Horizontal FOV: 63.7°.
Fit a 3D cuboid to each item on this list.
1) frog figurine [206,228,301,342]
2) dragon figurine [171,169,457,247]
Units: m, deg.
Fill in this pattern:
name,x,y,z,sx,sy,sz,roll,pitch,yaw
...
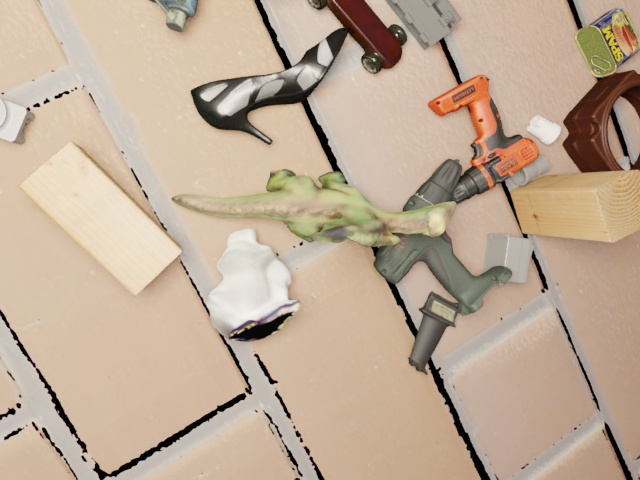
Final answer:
name,x,y,z,sx,sy,sz,roll,pitch,yaw
frog figurine,-0.114,0.070,0.796,0.138,0.120,0.162,-28,64,-4
dragon figurine,0.002,-0.037,0.742,0.411,0.244,0.121,-2,99,-18
